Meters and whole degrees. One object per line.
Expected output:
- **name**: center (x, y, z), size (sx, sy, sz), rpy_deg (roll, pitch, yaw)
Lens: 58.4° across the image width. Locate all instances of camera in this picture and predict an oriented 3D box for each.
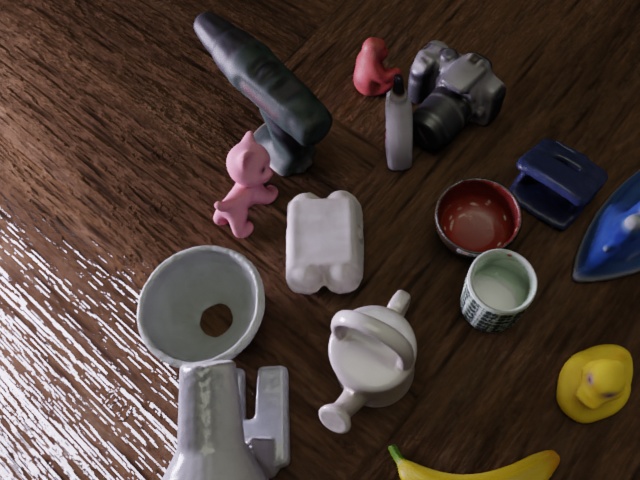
- **camera**: center (0.180, -0.212, 0.842), size (0.143, 0.101, 0.137), rpy_deg (38, 75, 20)

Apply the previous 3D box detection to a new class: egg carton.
- **egg carton**: center (0.007, 0.003, 0.783), size (0.107, 0.069, 0.150), rpy_deg (-4, 65, 5)

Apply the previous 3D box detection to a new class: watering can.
- **watering can**: center (0.059, 0.134, 0.649), size (0.100, 0.194, 0.173), rpy_deg (4, 66, 9)

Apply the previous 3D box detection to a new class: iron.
- **iron**: center (0.431, -0.047, 0.716), size (0.258, 0.141, 0.118), rpy_deg (-36, 67, -10)

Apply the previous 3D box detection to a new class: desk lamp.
- **desk lamp**: center (-0.101, 0.220, 0.618), size (0.118, 0.214, 0.203), rpy_deg (-5, 65, 5)

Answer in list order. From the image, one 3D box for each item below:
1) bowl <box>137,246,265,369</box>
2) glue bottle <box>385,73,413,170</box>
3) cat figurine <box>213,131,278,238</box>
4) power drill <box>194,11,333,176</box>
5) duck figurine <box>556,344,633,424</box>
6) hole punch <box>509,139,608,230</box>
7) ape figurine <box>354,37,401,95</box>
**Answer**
- **bowl**: center (-0.148, 0.096, 0.757), size (0.167, 0.075, 0.167), rpy_deg (-2, 66, 6)
- **glue bottle**: center (0.108, -0.170, 0.792), size (0.037, 0.173, 0.078), rpy_deg (-7, 65, 4)
- **cat figurine**: center (-0.109, -0.084, 0.809), size (0.067, 0.118, 0.128), rpy_deg (26, 71, 17)
- **power drill**: center (-0.074, -0.189, 0.803), size (0.229, 0.209, 0.076), rpy_deg (40, 76, 21)
- **duck figurine**: center (0.328, 0.161, 0.665), size (0.105, 0.086, 0.077), rpy_deg (-43, 68, -12)
- **hole punch**: center (0.323, -0.088, 0.775), size (0.108, 0.091, 0.101), rpy_deg (37, 75, 20)
- **ape figurine**: center (0.085, -0.274, 0.887), size (0.076, 0.092, 0.077), rpy_deg (-26, 65, -5)
